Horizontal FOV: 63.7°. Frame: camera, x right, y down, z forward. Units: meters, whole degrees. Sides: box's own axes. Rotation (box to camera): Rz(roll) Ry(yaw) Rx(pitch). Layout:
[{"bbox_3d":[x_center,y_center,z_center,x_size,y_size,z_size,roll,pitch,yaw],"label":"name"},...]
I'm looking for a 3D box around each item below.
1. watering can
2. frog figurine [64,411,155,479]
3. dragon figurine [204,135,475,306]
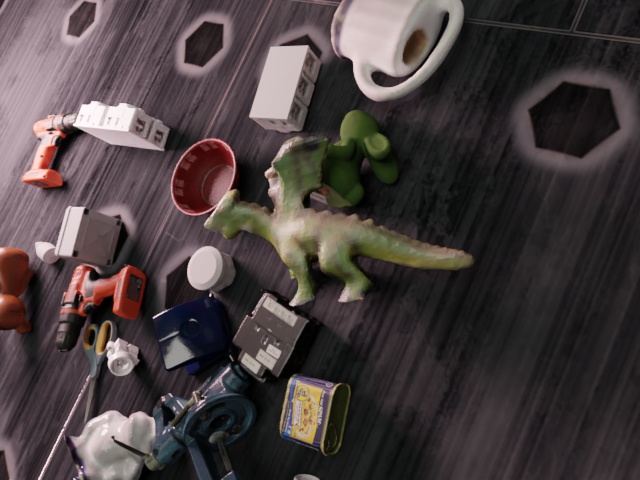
[{"bbox_3d":[0.154,-0.401,0.884,0.227,0.103,0.347,31,91,33],"label":"watering can"},{"bbox_3d":[-0.349,0.362,0.921,0.161,0.120,0.139,-27,47,-22],"label":"frog figurine"},{"bbox_3d":[0.002,-0.039,0.775,0.408,0.124,0.240,-12,104,27],"label":"dragon figurine"}]
